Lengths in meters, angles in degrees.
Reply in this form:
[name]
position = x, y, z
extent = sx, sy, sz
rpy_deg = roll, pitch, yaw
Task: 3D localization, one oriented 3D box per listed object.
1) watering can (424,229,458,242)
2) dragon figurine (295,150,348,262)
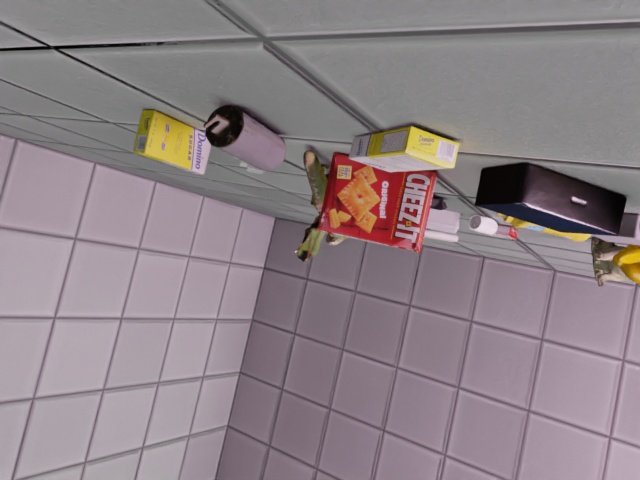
[watering can]
position = 0.292, -0.043, 1.817
extent = 0.347, 0.104, 0.224
rpy_deg = 14, 178, -18
[dragon figurine]
position = 0.004, -0.062, 1.224
extent = 0.122, 0.243, 0.409
rpy_deg = 16, -179, 22
